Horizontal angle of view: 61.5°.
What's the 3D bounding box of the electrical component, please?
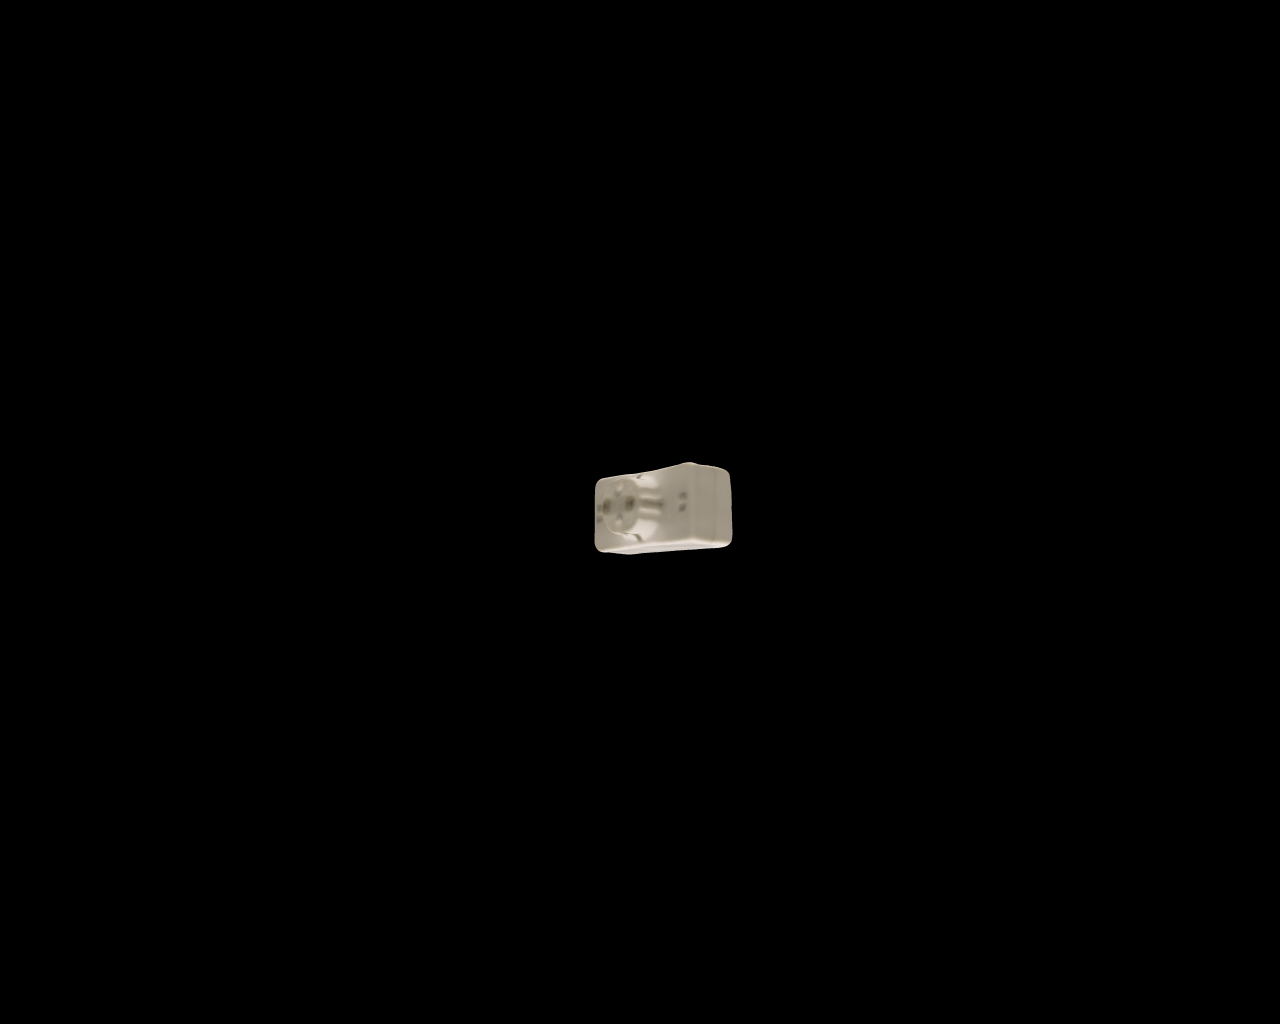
[{"bbox_3d":[0.001,-0.003,0.650,0.083,0.047,0.076,-8,-11,43],"label":"electrical component"}]
